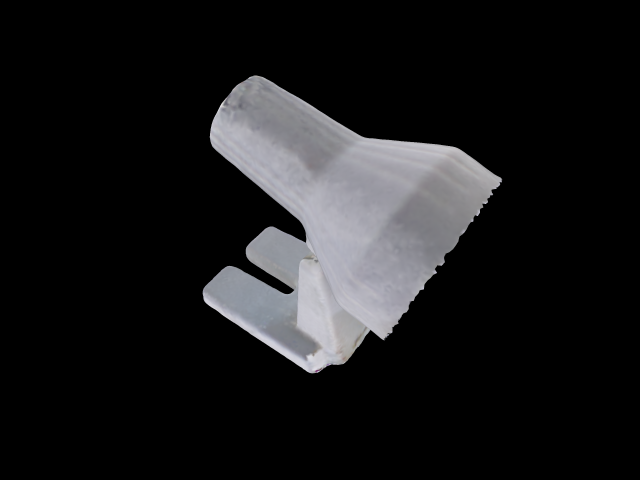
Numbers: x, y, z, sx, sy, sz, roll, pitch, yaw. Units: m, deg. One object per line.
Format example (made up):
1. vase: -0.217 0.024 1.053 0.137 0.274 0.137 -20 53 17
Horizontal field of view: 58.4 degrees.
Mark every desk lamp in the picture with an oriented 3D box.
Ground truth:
1. desk lamp: 0.004 0.001 0.400 0.202 0.214 0.118 27 53 23
